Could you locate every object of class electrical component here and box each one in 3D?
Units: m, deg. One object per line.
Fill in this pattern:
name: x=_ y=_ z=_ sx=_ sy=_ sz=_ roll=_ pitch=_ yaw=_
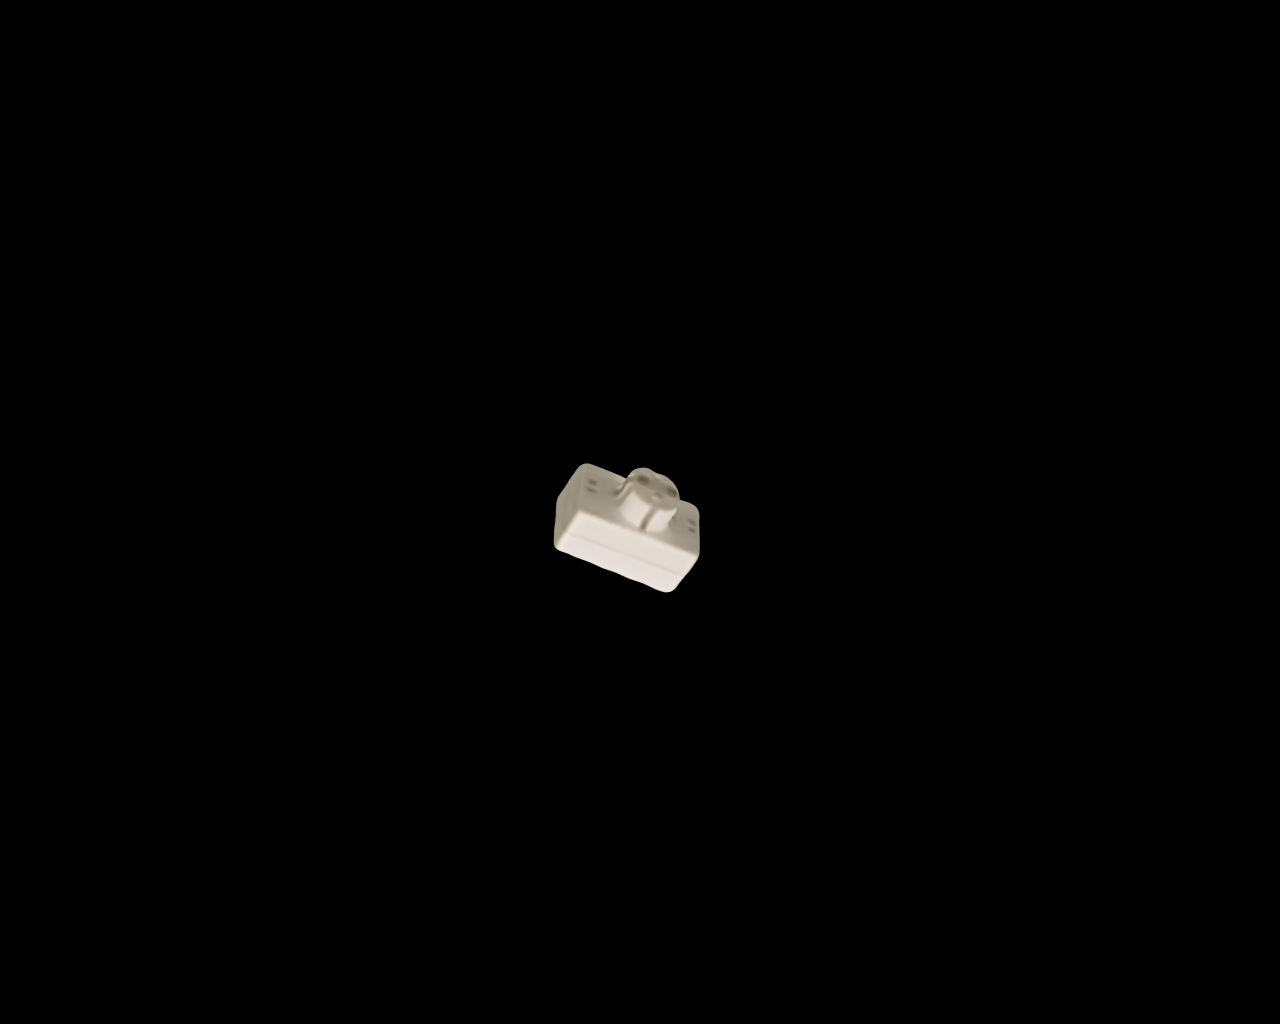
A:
electrical component: x=0.001 y=-0.003 z=0.650 sx=0.083 sy=0.075 sz=0.047 roll=22 pitch=38 yaw=-18
